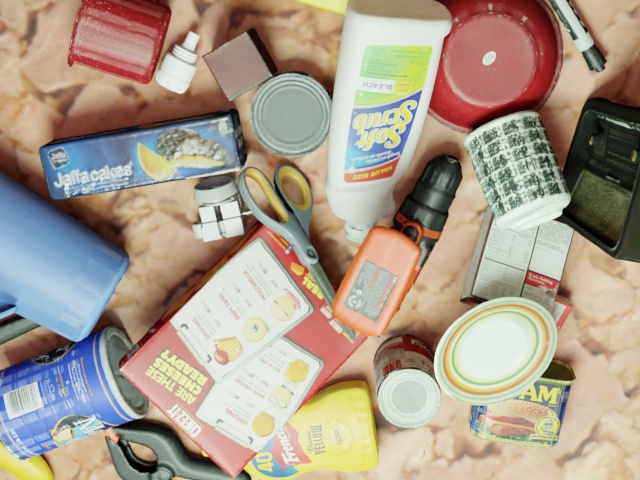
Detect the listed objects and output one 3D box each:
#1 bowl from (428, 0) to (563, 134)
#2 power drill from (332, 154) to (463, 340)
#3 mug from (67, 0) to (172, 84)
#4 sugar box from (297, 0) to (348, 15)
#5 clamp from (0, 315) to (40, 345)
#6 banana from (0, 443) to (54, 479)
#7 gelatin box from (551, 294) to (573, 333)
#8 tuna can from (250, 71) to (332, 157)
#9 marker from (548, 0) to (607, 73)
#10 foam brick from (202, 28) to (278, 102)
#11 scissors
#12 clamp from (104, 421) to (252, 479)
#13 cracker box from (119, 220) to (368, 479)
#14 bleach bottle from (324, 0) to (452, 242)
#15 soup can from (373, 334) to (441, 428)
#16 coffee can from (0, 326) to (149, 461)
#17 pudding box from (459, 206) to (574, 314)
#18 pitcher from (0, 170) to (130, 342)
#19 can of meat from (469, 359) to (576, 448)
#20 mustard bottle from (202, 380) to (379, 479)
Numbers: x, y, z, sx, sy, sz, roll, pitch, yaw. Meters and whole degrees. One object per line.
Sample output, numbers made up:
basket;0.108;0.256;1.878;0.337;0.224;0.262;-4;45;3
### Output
bowl;0.166;-0.181;1.061;0.162;0.055;0.162;0;104;1
power drill;0.080;0.008;1.047;0.057;0.187;0.184;26;107;10
mug;-0.193;-0.213;1.054;0.081;0.093;0.117;17;68;-8
sugar box;0.008;-0.275;1.046;0.176;0.048;0.093;15;106;-4
clamp;-0.388;0.113;1.165;0.164;0.036;0.210;24;101;-3
banana;-0.377;0.239;1.197;0.197;0.037;0.070;29;103;-6
gelatin box;0.213;0.080;1.141;0.089;0.030;0.073;25;104;-2
tuna can;-0.028;-0.129;1.091;0.086;0.033;0.086;0;105;2
marker;0.251;-0.220;1.066;0.020;0.020;0.121;-33;101;9
foam brick;-0.078;-0.175;1.058;0.053;0.078;0.051;-29;101;7
scissors;-0.007;0.001;1.089;0.202;0.096;0.016;51;132;-3
clamp;-0.176;0.270;1.199;0.171;0.039;0.120;32;98;-3
cracker box;-0.076;0.109;1.106;0.213;0.072;0.164;-46;99;-8
bleach bottle;0.061;-0.111;1.060;0.102;0.068;0.251;1;122;-8
soup can;0.091;0.148;1.125;0.068;0.102;0.068;0;104;2
coffee can;-0.268;0.164;1.140;0.140;0.103;0.103;-21;103;7
pudding box;0.204;0.025;1.101;0.090;0.039;0.113;19;74;-2
pitcher;-0.327;0.011;1.085;0.242;0.145;0.149;31;100;-9
can of meat;0.215;0.173;1.152;0.102;0.057;0.084;9;107;0
mustard bottle;-0.035;0.214;1.169;0.191;0.058;0.096;-9;102;4
